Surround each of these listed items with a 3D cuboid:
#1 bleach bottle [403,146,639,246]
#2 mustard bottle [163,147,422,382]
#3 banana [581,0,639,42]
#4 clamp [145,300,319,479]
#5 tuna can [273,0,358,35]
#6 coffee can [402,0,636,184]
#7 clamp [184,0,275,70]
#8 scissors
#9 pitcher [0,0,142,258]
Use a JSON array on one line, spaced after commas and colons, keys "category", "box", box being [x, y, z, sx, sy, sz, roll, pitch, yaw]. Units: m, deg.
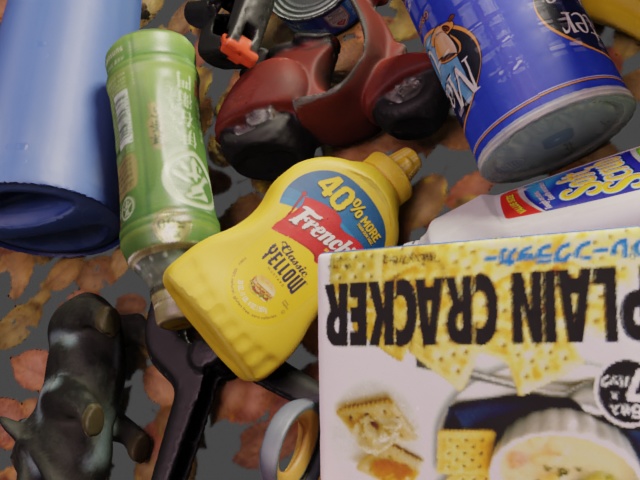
[{"category": "bleach bottle", "box": [0.159, -0.008, 0.634, 0.251, 0.068, 0.102, -16, 22, 24]}, {"category": "mustard bottle", "box": [-0.005, 0.001, 0.717, 0.191, 0.058, 0.096, -40, 93, -17]}, {"category": "banana", "box": [0.203, -0.137, 0.693, 0.070, 0.037, 0.198, -44, 56, 7]}, {"category": "clamp", "box": [-0.062, 0.085, 0.752, 0.164, 0.036, 0.210, -21, 57, 9]}, {"category": "tuna can", "box": [0.000, -0.202, 0.836, 0.086, 0.033, 0.086, -11, 65, 25]}, {"category": "coffee can", "box": [0.122, -0.122, 0.678, 0.103, 0.102, 0.140, -27, 70, 17]}, {"category": "clamp", "box": [-0.072, -0.177, 0.825, 0.120, 0.039, 0.171, -50, 25, 37]}, {"category": "scissors", "box": [0.006, 0.085, 0.657, 0.016, 0.096, 0.201, 4, 62, 26]}, {"category": "pitcher", "box": [-0.200, -0.116, 0.868, 0.145, 0.149, 0.243, -19, 58, 39]}]
